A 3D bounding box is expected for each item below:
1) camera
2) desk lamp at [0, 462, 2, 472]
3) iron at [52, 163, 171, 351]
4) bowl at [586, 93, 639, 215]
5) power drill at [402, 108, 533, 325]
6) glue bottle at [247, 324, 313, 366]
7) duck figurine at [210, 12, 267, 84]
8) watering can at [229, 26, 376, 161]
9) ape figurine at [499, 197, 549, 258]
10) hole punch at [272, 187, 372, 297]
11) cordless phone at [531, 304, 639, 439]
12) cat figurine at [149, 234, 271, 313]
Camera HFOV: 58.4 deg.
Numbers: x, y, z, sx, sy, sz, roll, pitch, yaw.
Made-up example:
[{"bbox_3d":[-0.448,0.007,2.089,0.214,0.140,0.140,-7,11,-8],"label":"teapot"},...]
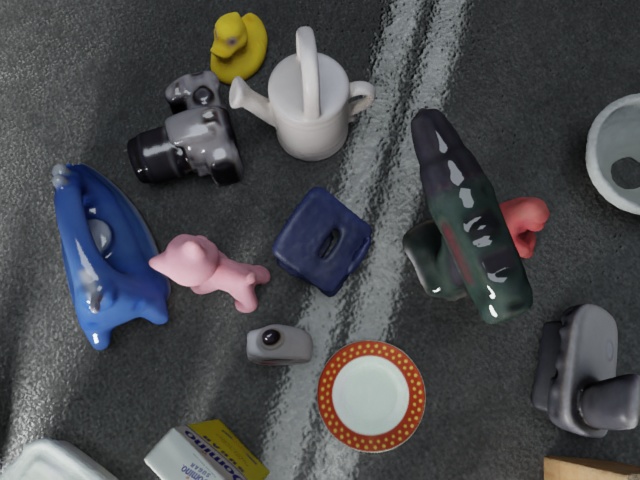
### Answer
[{"bbox_3d":[-0.182,-0.139,0.747,0.137,0.101,0.143,-17,74,-4],"label":"camera"},{"bbox_3d":[-0.426,0.236,0.585,0.118,0.213,0.203,28,76,9],"label":"desk lamp"},{"bbox_3d":[-0.277,-0.007,0.689,0.118,0.141,0.258,-24,75,-5],"label":"iron"},{"bbox_3d":[0.416,-0.099,0.738,0.167,0.075,0.167,0,74,1],"label":"bowl"},{"bbox_3d":[0.150,-0.010,0.648,0.075,0.208,0.229,-24,75,-5],"label":"power drill"},{"bbox_3d":[-0.049,0.115,0.634,0.078,0.173,0.037,-5,74,0],"label":"glue bottle"},{"bbox_3d":[-0.117,-0.280,0.794,0.077,0.086,0.105,28,76,9],"label":"duck figurine"},{"bbox_3d":[-0.021,-0.178,0.707,0.173,0.194,0.101,-25,75,-6],"label":"watering can"},{"bbox_3d":[0.253,-0.024,0.711,0.076,0.092,0.078,41,79,12],"label":"ape figurine"},{"bbox_3d":[0.006,0.003,0.708,0.101,0.091,0.109,31,77,10],"label":"hole punch"},{"bbox_3d":[0.306,0.137,0.615,0.094,0.185,0.147,10,74,4],"label":"cordless phone"},{"bbox_3d":[-0.131,0.033,0.688,0.127,0.118,0.067,17,75,6],"label":"cat figurine"}]
